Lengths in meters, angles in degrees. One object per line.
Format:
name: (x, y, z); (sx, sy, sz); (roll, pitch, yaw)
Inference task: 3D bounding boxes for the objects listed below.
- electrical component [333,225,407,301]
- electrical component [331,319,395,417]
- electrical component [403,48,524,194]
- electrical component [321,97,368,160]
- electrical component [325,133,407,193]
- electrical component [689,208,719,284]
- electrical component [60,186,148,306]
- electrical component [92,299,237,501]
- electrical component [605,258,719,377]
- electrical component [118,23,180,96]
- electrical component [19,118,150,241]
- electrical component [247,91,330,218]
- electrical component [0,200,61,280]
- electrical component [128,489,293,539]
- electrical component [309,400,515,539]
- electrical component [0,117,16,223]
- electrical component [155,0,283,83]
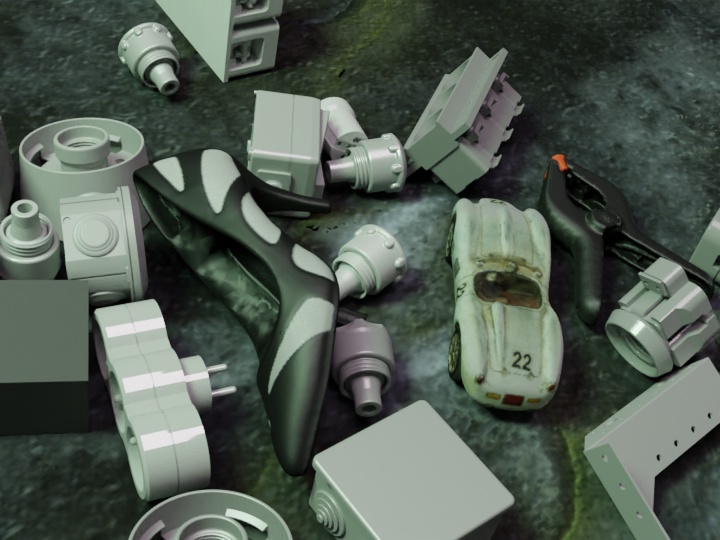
electrical component: (0.000, 0.000, 0.779); (0.048, 0.048, 0.062); (37, 56, 23)
electrical component: (0.002, 0.067, 0.713); (0.043, 0.043, 0.062); (2, 47, -12)
electrical component: (0.090, -0.124, 0.905); (0.063, 0.079, 0.121); (42, 44, -13)
electrical component: (-0.018, -0.114, 0.889); (0.040, 0.040, 0.046); (-11, 46, -23)
electrical component: (0.004, -0.083, 0.862); (0.062, 0.048, 0.048); (-10, 49, -15)
electrical component: (0.315, -0.027, 0.873); (0.059, 0.053, 0.095); (30, 47, 17)
electrical component: (-0.173, -0.015, 0.728); (0.051, 0.080, 0.080); (-7, 48, -13)
electrical component: (-0.115, 0.074, 0.670); (0.074, 0.052, 0.138); (-10, 49, -22)
electrical component: (0.215, 0.039, 0.771); (0.057, 0.078, 0.058); (-40, 32, -11)
electrical component: (-0.174, -0.175, 0.913); (0.048, 0.048, 0.062); (-17, 59, -28)
electrical component: (-0.204, -0.070, 0.803); (0.099, 0.064, 0.099); (2, 34, -1)
electrical component: (-0.057, -0.086, 0.837); (0.061, 0.061, 0.096); (6, 45, -7)
electrical component: (-0.226, -0.019, 0.730); (0.043, 0.062, 0.043); (7, 45, -7)
electrical component: (-0.082, 0.172, 0.591); (0.099, 0.064, 0.099); (4, 32, -3)
electrical component: (0.028, 0.138, 0.643); (0.100, 0.048, 0.099); (-23, 55, -32)
electrical component: (-0.279, -0.062, 0.748); (0.062, 0.061, 0.096); (-9, 29, -7)
electrical component: (-0.136, -0.271, 0.972); (0.060, 0.105, 0.186); (-19, 53, -29)
